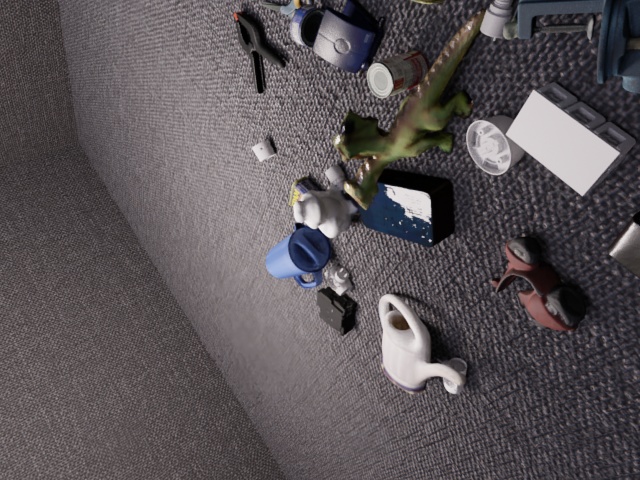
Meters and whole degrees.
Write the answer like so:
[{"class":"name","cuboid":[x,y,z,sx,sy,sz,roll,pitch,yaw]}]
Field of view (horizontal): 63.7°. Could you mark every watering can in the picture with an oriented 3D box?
[{"class":"watering can","cuboid":[0.228,0.281,1.237,0.354,0.104,0.219,-127,29,-53]}]

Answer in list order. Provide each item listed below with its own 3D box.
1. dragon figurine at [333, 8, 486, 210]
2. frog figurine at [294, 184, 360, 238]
[{"class":"dragon figurine","cuboid":[0.137,-0.211,0.923,0.124,0.245,0.400,51,149,28]},{"class":"frog figurine","cuboid":[0.004,-0.065,1.297,0.138,0.161,0.121,60,150,6]}]
